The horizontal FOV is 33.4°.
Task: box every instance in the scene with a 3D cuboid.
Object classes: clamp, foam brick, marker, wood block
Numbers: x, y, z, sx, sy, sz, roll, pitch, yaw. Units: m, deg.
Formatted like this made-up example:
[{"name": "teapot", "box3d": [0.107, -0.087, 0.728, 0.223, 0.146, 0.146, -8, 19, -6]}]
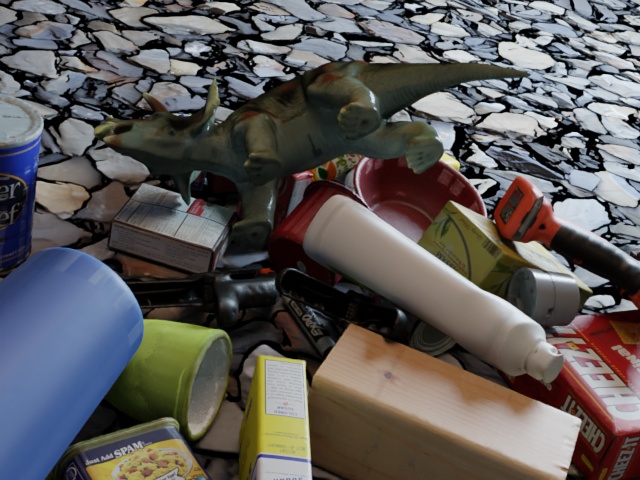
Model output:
[{"name": "clamp", "box3d": [-0.110, 0.048, 0.982, 0.165, 0.036, 0.209, 4, 6, 22]}, {"name": "foam brick", "box3d": [-0.087, -0.086, 1.204, 0.078, 0.051, 0.053, -3, 34, -20]}, {"name": "marker", "box3d": [-0.004, 0.087, 1.018, 0.020, 0.020, 0.121, -4, 36, -28]}, {"name": "wood block", "box3d": [0.095, 0.161, 0.871, 0.206, 0.090, 0.090, 22, 33, 12]}, {"name": "clamp", "box3d": [0.022, 0.061, 0.969, 0.120, 0.039, 0.171, 27, -7, 7]}]

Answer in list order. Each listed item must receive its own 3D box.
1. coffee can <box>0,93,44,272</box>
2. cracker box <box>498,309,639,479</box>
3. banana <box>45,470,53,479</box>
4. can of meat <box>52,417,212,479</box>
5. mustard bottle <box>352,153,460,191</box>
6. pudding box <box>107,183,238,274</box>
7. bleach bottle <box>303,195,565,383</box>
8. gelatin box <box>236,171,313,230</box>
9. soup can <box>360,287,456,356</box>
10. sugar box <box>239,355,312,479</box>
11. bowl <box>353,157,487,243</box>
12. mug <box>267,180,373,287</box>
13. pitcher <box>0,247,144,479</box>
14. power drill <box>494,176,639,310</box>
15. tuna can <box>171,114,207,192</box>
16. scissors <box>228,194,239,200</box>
[{"name": "coffee can", "box3d": [-0.317, -0.054, 1.000, 0.102, 0.140, 0.103, 10, 31, -7]}, {"name": "cracker box", "box3d": [0.305, 0.138, 1.012, 0.213, 0.072, 0.164, -3, 34, -26]}, {"name": "banana", "box3d": [-0.245, 0.125, 0.839, 0.069, 0.037, 0.198, -9, 38, -36]}, {"name": "can of meat", "box3d": [-0.129, 0.185, 0.771, 0.101, 0.057, 0.084, -11, 41, -36]}, {"name": "mustard bottle", "box3d": [0.075, -0.112, 1.337, 0.096, 0.058, 0.192, -28, 49, -37]}, {"name": "pudding box", "box3d": [-0.150, -0.011, 1.100, 0.113, 0.039, 0.090, 15, 32, 6]}, {"name": "bleach bottle", "box3d": [0.103, 0.049, 0.944, 0.251, 0.068, 0.102, 33, 2, 36]}, {"name": "gelatin box", "box3d": [-0.051, -0.048, 1.150, 0.030, 0.089, 0.073, -16, 42, -43]}, {"name": "soup can", "box3d": [0.092, 0.060, 1.056, 0.068, 0.069, 0.102, -5, 37, -29]}, {"name": "sugar box", "box3d": [-0.035, 0.176, 0.788, 0.048, 0.093, 0.176, 9, 31, -6]}, {"name": "bowl", "box3d": [0.104, -0.031, 1.201, 0.162, 0.055, 0.162, 13, 43, -13]}, {"name": "mug", "box3d": [-0.007, 0.001, 1.090, 0.117, 0.093, 0.081, -10, 33, 51]}, {"name": "pitcher", "box3d": [-0.235, 0.115, 0.738, 0.149, 0.145, 0.242, 25, 43, 10]}, {"name": "power drill", "box3d": [0.268, 0.005, 1.067, 0.187, 0.057, 0.184, 28, 11, -2]}, {"name": "tuna can", "box3d": [-0.146, -0.098, 1.196, 0.033, 0.086, 0.086, 4, 32, -13]}, {"name": "scissors", "box3d": [-0.048, -0.035, 1.204, 0.096, 0.016, 0.202, -5, 36, -26]}]
